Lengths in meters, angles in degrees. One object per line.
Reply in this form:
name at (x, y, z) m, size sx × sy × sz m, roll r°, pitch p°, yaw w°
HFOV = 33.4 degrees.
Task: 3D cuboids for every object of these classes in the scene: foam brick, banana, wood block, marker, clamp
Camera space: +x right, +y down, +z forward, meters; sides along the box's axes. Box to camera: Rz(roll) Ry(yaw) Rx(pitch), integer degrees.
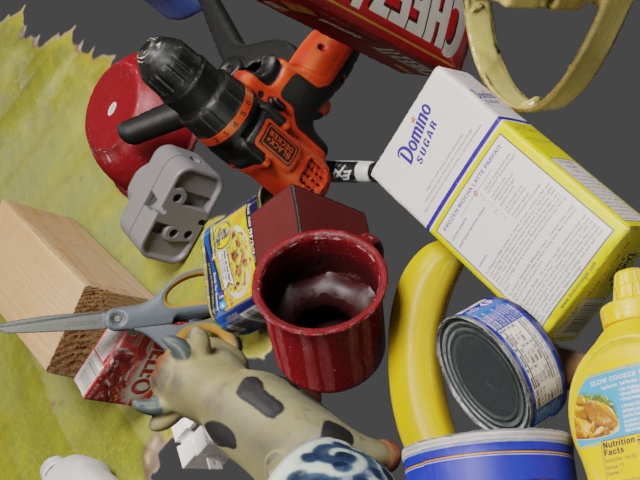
foam brick at (-0.005, 0.001, 0.807) m, size 0.053 × 0.078 × 0.051 m, roll -35°, pitch 50°, yaw 35°
banana at (0.076, 0.083, 0.726) m, size 0.070 × 0.037 × 0.198 m, roll -8°, pitch 72°, yaw 45°
wood block at (-0.250, 0.048, 1.038) m, size 0.206 × 0.090 × 0.091 m, roll 34°, pitch 103°, yaw 47°
marker at (0.020, -0.054, 0.842) m, size 0.121 × 0.020 × 0.020 m, roll 5°, pitch 81°, yaw 47°
clamp at (-0.073, -0.148, 0.941) m, size 0.210 × 0.036 × 0.164 m, roll 10°, pitch 70°, yaw 36°

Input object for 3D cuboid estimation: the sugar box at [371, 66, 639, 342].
sugar box at (0.118, -0.026, 0.686) m, size 0.176 × 0.048 × 0.093 m, roll 49°, pitch 120°, yaw 34°

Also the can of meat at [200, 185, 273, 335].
can of meat at (-0.049, 0.018, 0.864) m, size 0.084 × 0.057 × 0.102 m, roll -31°, pitch 56°, yaw 38°

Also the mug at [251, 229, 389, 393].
mug at (0.010, 0.045, 0.752) m, size 0.093 × 0.081 × 0.117 m, roll 21°, pitch 54°, yaw 24°

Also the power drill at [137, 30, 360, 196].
power drill at (-0.032, -0.142, 0.804) m, size 0.057 × 0.184 × 0.187 m, roll 9°, pitch 65°, yaw 50°

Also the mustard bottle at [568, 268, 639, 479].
mustard bottle at (0.186, 0.107, 0.587) m, size 0.096 × 0.058 × 0.191 m, roll -23°, pitch 62°, yaw 39°

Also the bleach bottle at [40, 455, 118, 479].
bleach bottle at (-0.186, 0.267, 0.922) m, size 0.251 × 0.068 × 0.102 m, roll 30°, pitch 99°, yaw 49°

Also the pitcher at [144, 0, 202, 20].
pitcher at (-0.201, -0.316, 0.991) m, size 0.149 × 0.242 × 0.145 m, roll -41°, pitch 48°, yaw 23°

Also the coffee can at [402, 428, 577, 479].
coffee can at (0.104, 0.188, 0.615) m, size 0.103 × 0.102 × 0.140 m, roll -22°, pitch 62°, yaw 40°

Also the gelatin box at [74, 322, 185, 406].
gelatin box at (-0.162, 0.105, 0.940) m, size 0.089 × 0.073 × 0.030 m, roll -55°, pitch 46°, yaw 17°

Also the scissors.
scissors at (-0.154, 0.082, 0.883) m, size 0.016 × 0.201 × 0.096 m, roll 128°, pitch 122°, yaw -73°

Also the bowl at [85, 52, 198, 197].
bowl at (-0.183, -0.123, 1.049) m, size 0.162 × 0.055 × 0.162 m, roll -17°, pitch 66°, yaw 42°

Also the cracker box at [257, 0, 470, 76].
cracker box at (0.060, -0.242, 0.755) m, size 0.072 × 0.163 × 0.214 m, roll 17°, pitch 90°, yaw 49°

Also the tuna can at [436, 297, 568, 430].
tuna can at (0.112, 0.079, 0.661) m, size 0.086 × 0.033 × 0.086 m, roll 44°, pitch 149°, yaw 36°
